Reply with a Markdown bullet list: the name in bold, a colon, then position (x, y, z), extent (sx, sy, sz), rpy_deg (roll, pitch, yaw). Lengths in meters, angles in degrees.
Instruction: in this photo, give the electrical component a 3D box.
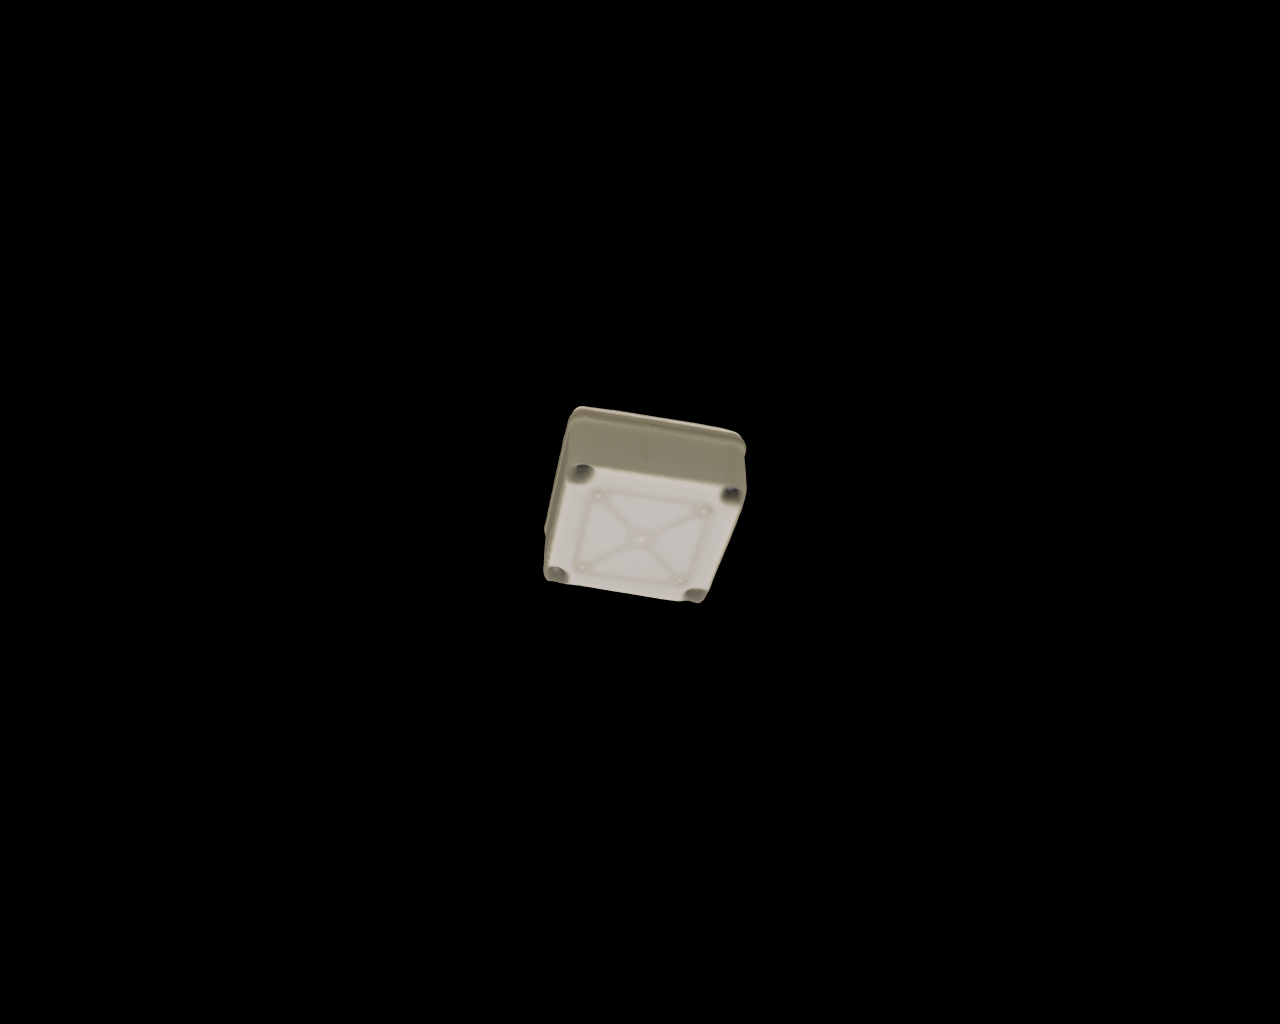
- **electrical component**: position (0.001, -0.003, 0.650), extent (0.109, 0.056, 0.108), rpy_deg (9, -46, -8)
